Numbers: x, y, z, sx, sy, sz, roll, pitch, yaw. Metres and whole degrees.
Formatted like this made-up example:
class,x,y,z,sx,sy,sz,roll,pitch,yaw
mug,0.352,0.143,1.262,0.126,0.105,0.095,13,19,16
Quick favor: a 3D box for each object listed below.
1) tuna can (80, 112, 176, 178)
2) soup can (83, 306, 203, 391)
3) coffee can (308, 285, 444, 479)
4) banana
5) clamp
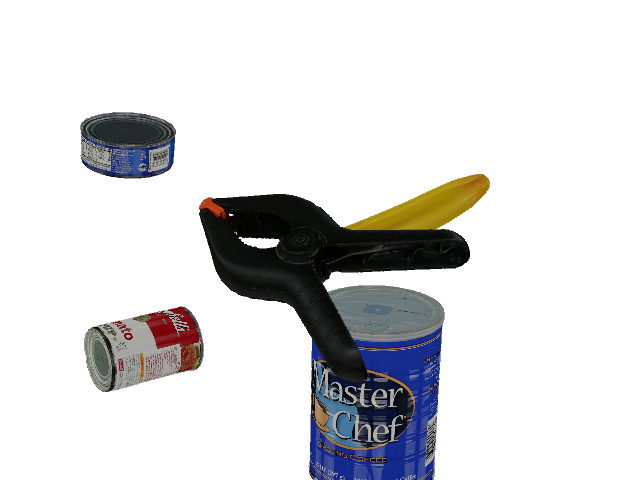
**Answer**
class,x,y,z,sx,sy,sz,roll,pitch,yaw
tuna can,-0.176,-0.087,0.975,0.086,0.034,0.086,6,25,-3
soup can,-0.180,0.110,1.082,0.102,0.068,0.069,-11,6,-34
coffee can,0.043,0.118,0.839,0.103,0.140,0.103,1,18,0
banana,0.066,-0.012,0.987,0.198,0.037,0.069,-22,-3,10
clamp,-0.010,0.020,0.638,0.172,0.039,0.120,14,42,27
